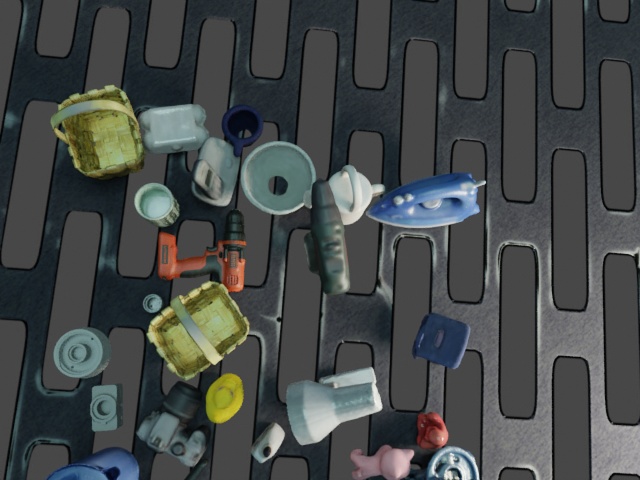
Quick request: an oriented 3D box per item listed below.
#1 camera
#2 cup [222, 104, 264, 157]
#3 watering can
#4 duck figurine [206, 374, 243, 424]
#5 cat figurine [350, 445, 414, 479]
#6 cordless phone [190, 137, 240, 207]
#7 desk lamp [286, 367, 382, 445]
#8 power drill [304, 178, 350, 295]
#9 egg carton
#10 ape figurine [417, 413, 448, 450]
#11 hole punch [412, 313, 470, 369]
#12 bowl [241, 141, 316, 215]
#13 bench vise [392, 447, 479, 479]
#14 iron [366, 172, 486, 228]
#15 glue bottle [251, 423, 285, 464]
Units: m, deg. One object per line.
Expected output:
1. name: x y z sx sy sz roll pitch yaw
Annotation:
1. camera: -0.285 0.372 1.175 0.143 0.100 0.137 27 79 0
2. cup: -0.174 -0.234 1.292 0.091 0.095 0.118 9 80 -3
3. watering can: 0.054 -0.097 1.237 0.173 0.194 0.101 -33 84 -9
4. duck figurine: -0.202 0.333 1.196 0.077 0.086 0.105 23 79 0
5. cat figurine: 0.131 0.468 1.184 0.128 0.117 0.067 -10 81 -6
6. cordless phone: -0.231 -0.158 1.229 0.094 0.185 0.148 10 79 -2
7. desk lamp: 0.034 0.324 1.153 0.203 0.213 0.118 -13 81 -7
8. power drill: 0.011 0.004 1.209 0.075 0.208 0.230 -11 81 -6
9. egg carton: -0.328 -0.249 1.295 0.150 0.069 0.107 -9 81 -6
10. ape figurine: 0.240 0.412 1.216 0.076 0.092 0.078 42 80 3
11. hole punch: 0.263 0.221 1.252 0.101 0.091 0.109 21 79 -1
12. bowl: -0.093 -0.133 1.292 0.167 0.074 0.167 1 80 -5
13. bench vise: 0.242 0.502 1.136 0.207 0.219 0.121 -38 85 -10
14. iron: 0.237 -0.093 1.279 0.258 0.141 0.118 -11 81 -7
15. glue bottle: -0.105 0.414 1.146 0.037 0.173 0.078 43 80 4
